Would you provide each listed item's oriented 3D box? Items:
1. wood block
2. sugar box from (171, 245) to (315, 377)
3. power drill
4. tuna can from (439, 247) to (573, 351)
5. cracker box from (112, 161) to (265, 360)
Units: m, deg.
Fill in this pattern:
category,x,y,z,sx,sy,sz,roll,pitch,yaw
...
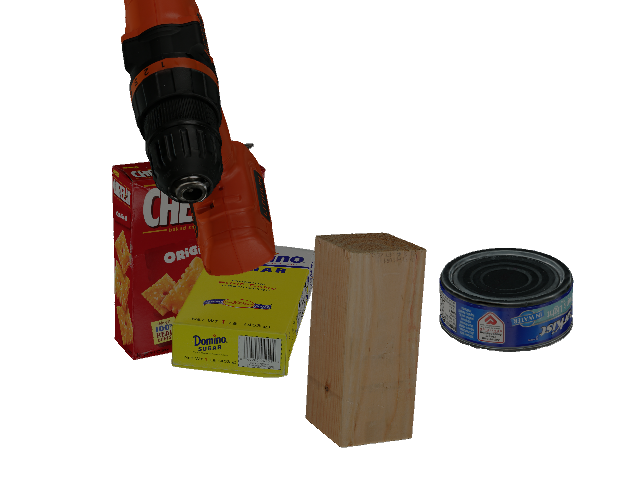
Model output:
category,x,y,z,sx,sy,sz,roll,pitch,yaw
wood block,0.046,0.102,1.132,0.090,0.206,0.091,-3,13,-26
sugar box,-0.061,0.053,0.904,0.093,0.048,0.176,6,25,4
power drill,-0.075,-0.058,0.690,0.057,0.184,0.187,-13,-36,1
tuna can,0.119,0.036,0.686,0.086,0.034,0.086,-4,24,1
cracker box,-0.150,0.017,1.222,0.163,0.214,0.072,-8,24,-29
